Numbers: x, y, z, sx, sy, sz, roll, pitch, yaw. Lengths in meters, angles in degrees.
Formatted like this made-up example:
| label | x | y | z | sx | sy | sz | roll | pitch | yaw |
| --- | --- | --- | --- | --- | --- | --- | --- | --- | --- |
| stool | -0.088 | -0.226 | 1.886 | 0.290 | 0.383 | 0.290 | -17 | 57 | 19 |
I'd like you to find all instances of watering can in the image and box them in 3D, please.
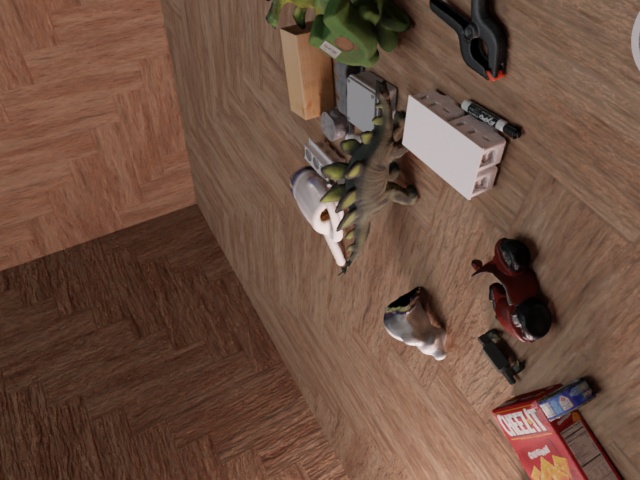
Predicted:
| label | x | y | z | sx | sy | sz | roll | pitch | yaw |
| --- | --- | --- | --- | --- | --- | --- | --- | --- | --- |
| watering can | 0.005 | -0.075 | 1.491 | 0.228 | 0.104 | 0.340 | 58 | 168 | 32 |

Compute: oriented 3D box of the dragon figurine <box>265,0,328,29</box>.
| label | x | y | z | sx | sy | sz | roll | pitch | yaw |
| --- | --- | --- | --- | --- | --- | --- | --- | --- | --- |
| dragon figurine | -0.026 | -0.597 | 1.092 | 0.239 | 0.122 | 0.417 | -33 | 61 | 48 |

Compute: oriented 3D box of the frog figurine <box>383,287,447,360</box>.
| label | x | y | z | sx | sy | sz | roll | pitch | yaw |
| --- | --- | --- | --- | --- | --- | --- | --- | --- | --- |
| frog figurine | 0.226 | 0.211 | 1.206 | 0.159 | 0.122 | 0.139 | 61 | -168 | -6 |
